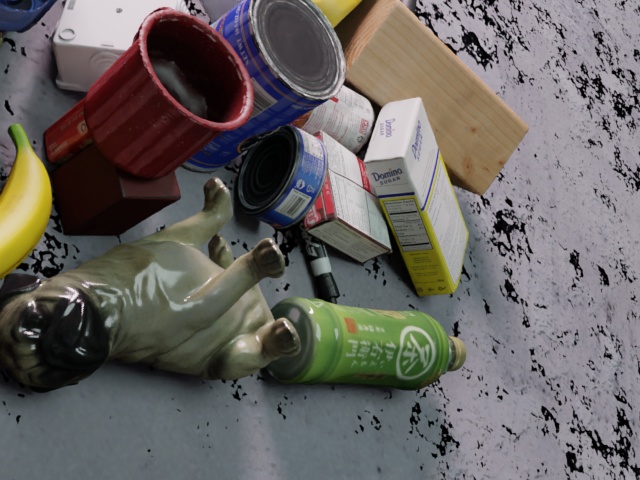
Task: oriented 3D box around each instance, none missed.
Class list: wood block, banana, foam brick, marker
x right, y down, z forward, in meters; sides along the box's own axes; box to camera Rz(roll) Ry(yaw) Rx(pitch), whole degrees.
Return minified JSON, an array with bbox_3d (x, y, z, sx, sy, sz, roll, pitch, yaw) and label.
[{"bbox_3d":[0.101,-0.145,1.079,0.205,0.091,0.090,37,86,-28],"label":"wood block"},{"bbox_3d":[-0.228,0.000,0.694,0.069,0.037,0.197,36,42,-5],"label":"banana"},{"bbox_3d":[-0.149,-0.040,0.771,0.052,0.078,0.051,0,70,-48],"label":"foam brick"},{"bbox_3d":[-0.006,0.001,0.955,0.020,0.020,0.121,-2,71,-49],"label":"marker"}]

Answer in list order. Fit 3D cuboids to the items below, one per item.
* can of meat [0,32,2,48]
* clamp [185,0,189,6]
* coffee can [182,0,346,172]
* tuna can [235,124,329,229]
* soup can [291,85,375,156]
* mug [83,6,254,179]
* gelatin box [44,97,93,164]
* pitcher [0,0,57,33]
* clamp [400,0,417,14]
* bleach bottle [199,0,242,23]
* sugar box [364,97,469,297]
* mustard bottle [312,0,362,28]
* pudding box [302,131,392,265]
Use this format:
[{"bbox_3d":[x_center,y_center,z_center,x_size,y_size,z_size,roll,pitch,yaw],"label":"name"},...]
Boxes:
[{"bbox_3d":[-0.263,-0.108,0.698,0.083,0.058,0.102,24,52,-36],"label":"can of meat"},{"bbox_3d":[-0.138,-0.279,0.913,0.164,0.036,0.210,59,28,-66],"label":"clamp"},{"bbox_3d":[-0.064,-0.129,0.867,0.102,0.141,0.103,26,51,-37],"label":"coffee can"},{"bbox_3d":[-0.034,-0.055,0.903,0.033,0.086,0.086,25,52,-36],"label":"tuna can"},{"bbox_3d":[-0.006,-0.119,0.985,0.102,0.069,0.068,22,54,-40],"label":"soup can"},{"bbox_3d":[-0.108,-0.104,0.726,0.093,0.082,0.117,11,55,-43],"label":"mug"},{"bbox_3d":[-0.149,-0.080,0.797,0.089,0.073,0.030,2,67,-48],"label":"gelatin box"},{"bbox_3d":[-0.271,-0.250,0.716,0.242,0.149,0.145,30,87,-30],"label":"pitcher"},{"bbox_3d":[0.088,-0.221,1.175,0.171,0.039,0.120,-28,89,-52],"label":"clamp"},{"bbox_3d":[-0.027,-0.287,0.980,0.102,0.068,0.250,59,44,-26],"label":"bleach bottle"},{"bbox_3d":[0.095,-0.039,1.024,0.176,0.048,0.093,63,32,-35],"label":"sugar box"},{"bbox_3d":[-0.006,-0.229,1.020,0.191,0.096,0.058,-50,124,-31],"label":"mustard bottle"},{"bbox_3d":[0.020,-0.037,0.970,0.113,0.039,0.090,28,48,-54],"label":"pudding box"}]
